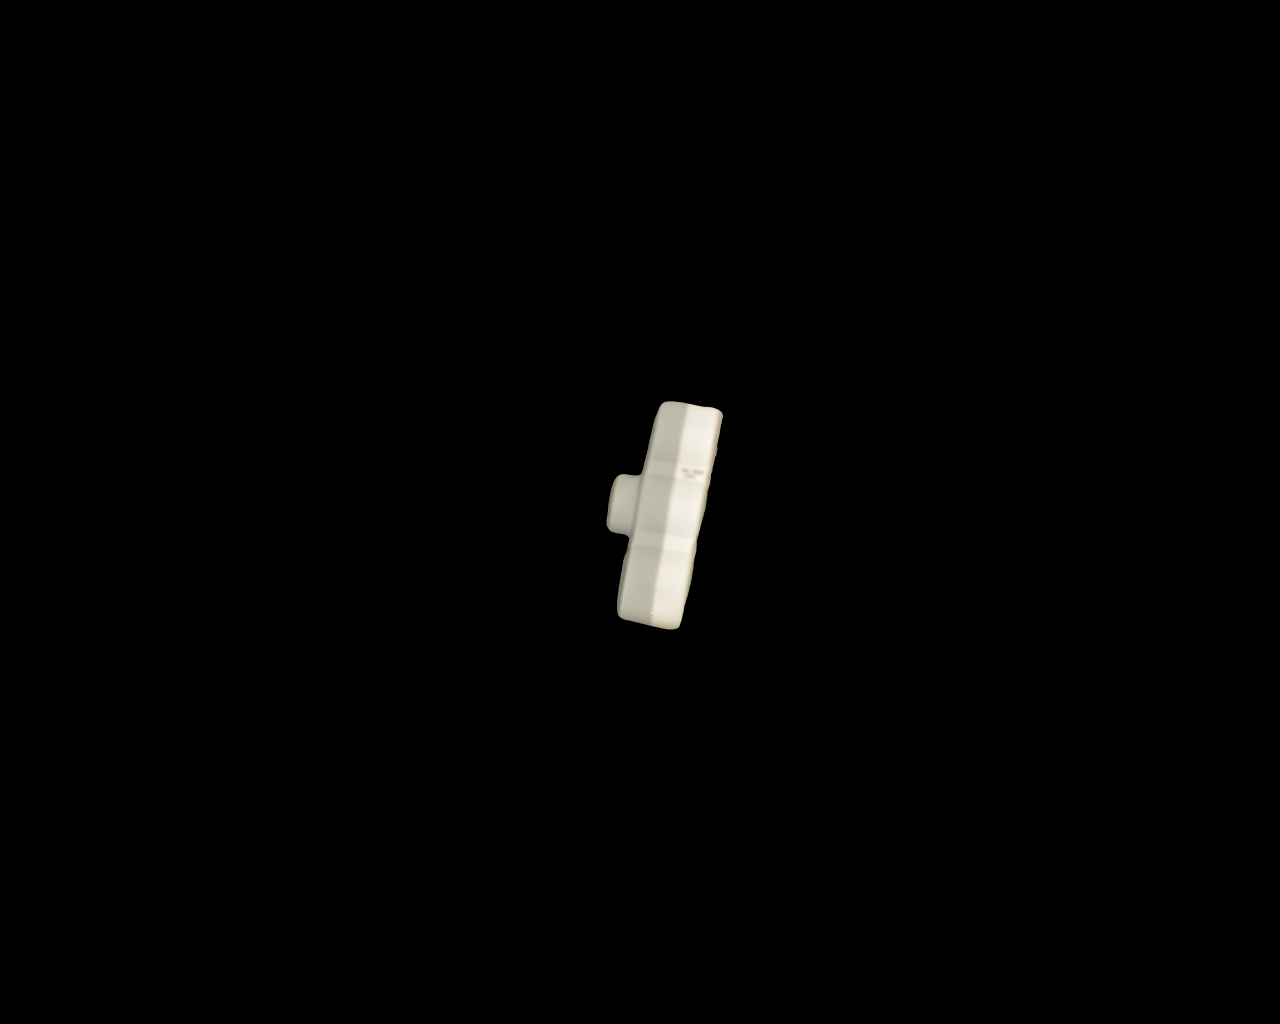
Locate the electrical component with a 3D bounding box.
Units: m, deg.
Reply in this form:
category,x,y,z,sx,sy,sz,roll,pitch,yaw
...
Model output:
category,x,y,z,sx,sy,sz,roll,pitch,yaw
electrical component,0.001,-0.003,0.650,0.074,0.138,0.052,11,-11,2
